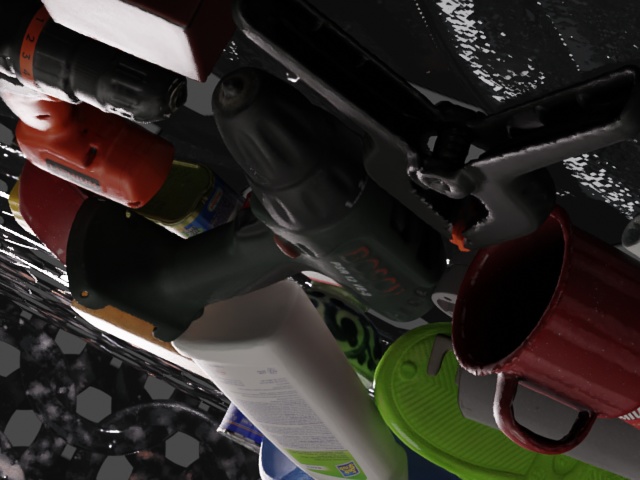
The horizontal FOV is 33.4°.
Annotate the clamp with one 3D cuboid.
[{"bbox_3d":[0.066,-0.039,0.467,0.165,0.036,0.210,18,165,25],"label":"clamp"}]

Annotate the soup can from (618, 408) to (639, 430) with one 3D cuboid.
[{"bbox_3d":[0.198,0.079,0.588,0.102,0.068,0.069,31,165,-16],"label":"soup can"}]

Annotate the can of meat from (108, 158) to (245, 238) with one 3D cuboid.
[{"bbox_3d":[-0.094,-0.017,0.780,0.102,0.057,0.083,13,158,41],"label":"can of meat"}]

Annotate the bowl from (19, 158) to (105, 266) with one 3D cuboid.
[{"bbox_3d":[-0.183,-0.011,0.836,0.162,0.055,0.162,46,178,2],"label":"bowl"}]

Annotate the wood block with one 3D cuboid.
[{"bbox_3d":[-0.147,0.083,1.141,0.206,0.090,0.090,22,165,18],"label":"wood block"}]

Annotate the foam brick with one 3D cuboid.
[{"bbox_3d":[-0.072,-0.109,0.435,0.078,0.053,0.051,24,165,11],"label":"foam brick"}]

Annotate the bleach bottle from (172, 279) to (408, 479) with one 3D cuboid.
[{"bbox_3d":[-0.005,0.133,0.803,0.103,0.068,0.250,-2,136,35],"label":"bleach bottle"}]

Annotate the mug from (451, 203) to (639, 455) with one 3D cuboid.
[{"bbox_3d":[0.122,0.049,0.530,0.081,0.117,0.093,26,159,-19],"label":"mug"}]

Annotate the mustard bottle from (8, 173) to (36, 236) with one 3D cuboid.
[{"bbox_3d":[-0.183,-0.005,0.967,0.192,0.058,0.096,20,163,22],"label":"mustard bottle"}]

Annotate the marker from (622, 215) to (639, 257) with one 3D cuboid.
[{"bbox_3d":[0.194,0.025,0.506,0.121,0.020,0.020,31,165,-17],"label":"marker"}]

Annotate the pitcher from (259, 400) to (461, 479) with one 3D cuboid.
[{"bbox_3d":[0.066,0.215,0.976,0.242,0.145,0.149,32,154,-26],"label":"pitcher"}]

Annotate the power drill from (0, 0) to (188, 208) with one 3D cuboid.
[{"bbox_3d":[-0.144,-0.086,0.633,0.184,0.057,0.187,26,163,15],"label":"power drill"}]

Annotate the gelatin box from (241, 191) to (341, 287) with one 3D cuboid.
[{"bbox_3d":[-0.005,0.001,0.741,0.089,0.030,0.073,38,163,-36],"label":"gelatin box"}]

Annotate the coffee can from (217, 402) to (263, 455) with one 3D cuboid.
[{"bbox_3d":[-0.025,0.147,1.055,0.103,0.140,0.103,25,165,7],"label":"coffee can"}]
